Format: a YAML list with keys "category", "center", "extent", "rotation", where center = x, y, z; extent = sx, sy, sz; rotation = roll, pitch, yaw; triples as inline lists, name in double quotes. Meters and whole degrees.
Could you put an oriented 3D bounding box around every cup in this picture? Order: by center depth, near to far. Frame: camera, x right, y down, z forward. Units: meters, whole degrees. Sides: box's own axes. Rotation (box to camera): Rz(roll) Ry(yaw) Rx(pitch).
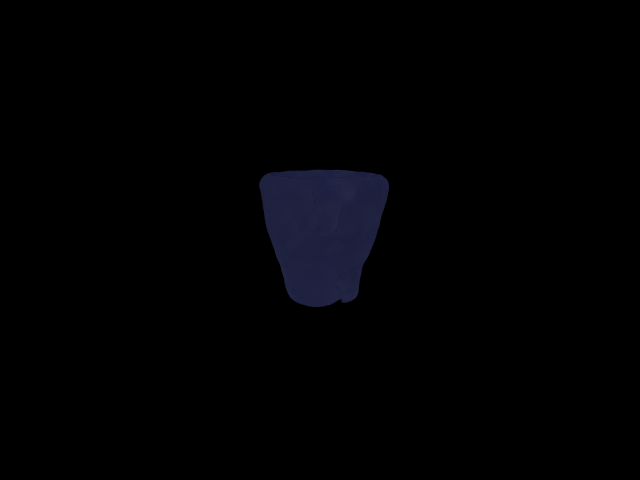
- category: "cup"
  center: [0.004, 0.001, 0.400]
  extent: [0.091, 0.095, 0.117]
  rotation: [-1, 11, -3]
